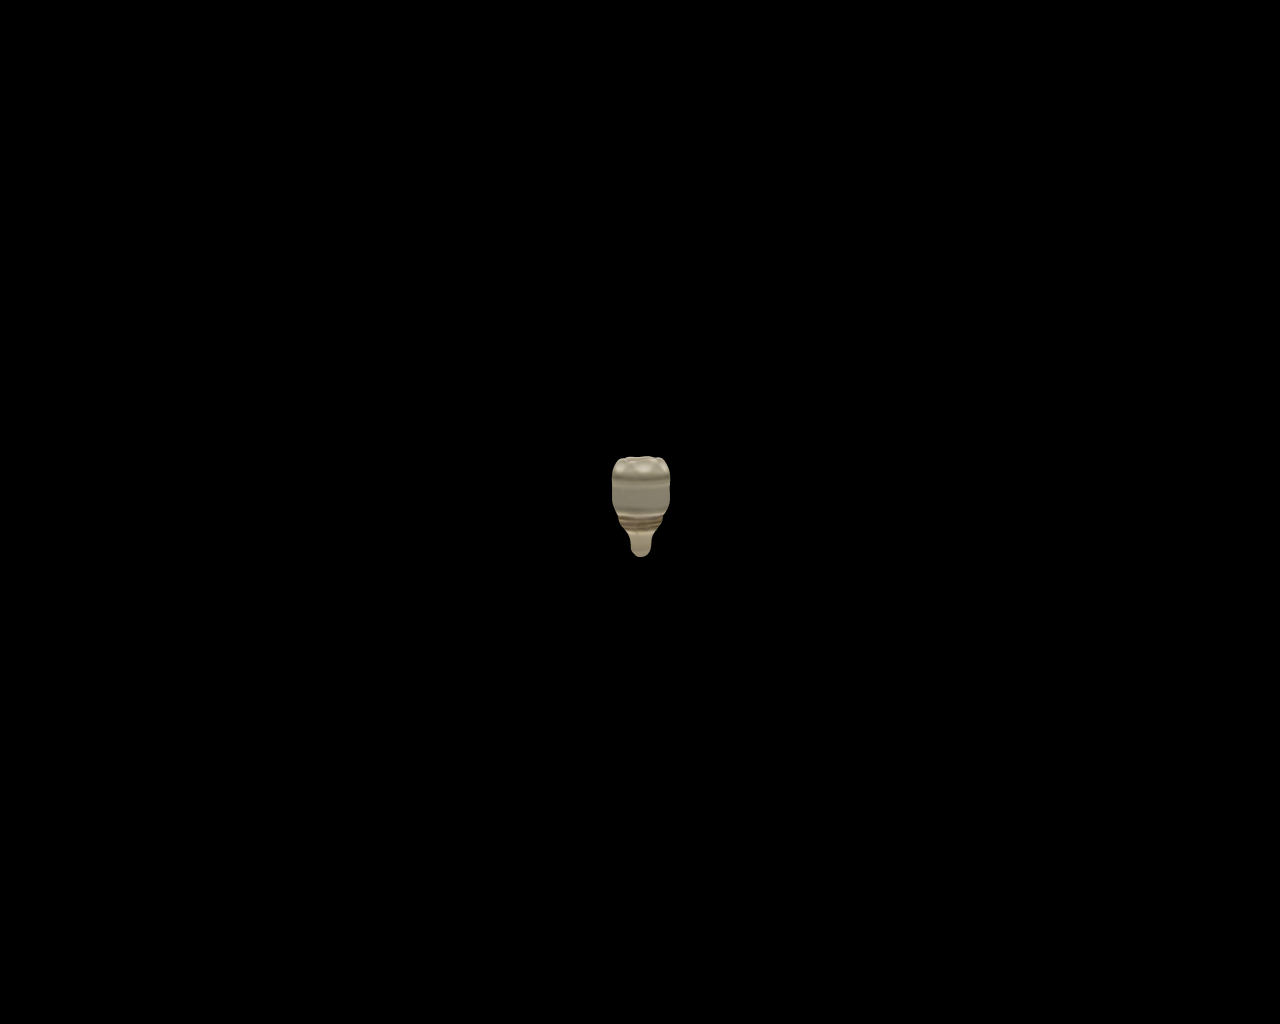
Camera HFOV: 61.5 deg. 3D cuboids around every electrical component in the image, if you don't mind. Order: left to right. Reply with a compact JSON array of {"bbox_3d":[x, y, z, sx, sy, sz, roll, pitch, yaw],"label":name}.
[{"bbox_3d":[0.001,-0.003,0.650,0.035,0.061,0.035,0,7,0],"label":"electrical component"}]
